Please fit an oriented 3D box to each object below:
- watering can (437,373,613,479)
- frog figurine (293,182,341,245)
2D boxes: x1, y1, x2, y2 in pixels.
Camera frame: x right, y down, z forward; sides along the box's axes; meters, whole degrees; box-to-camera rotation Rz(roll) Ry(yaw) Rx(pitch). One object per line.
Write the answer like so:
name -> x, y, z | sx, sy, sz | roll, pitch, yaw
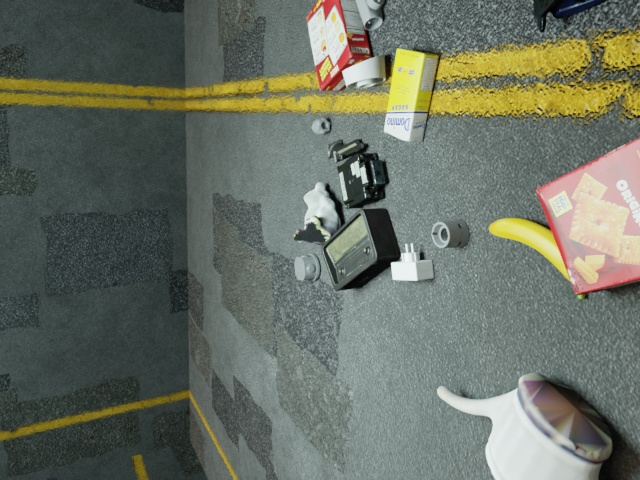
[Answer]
watering can -> 0.318, 0.306, 0.824 | 0.354, 0.104, 0.220 | 50, 134, 48
frog figurine -> 0.004, -0.070, 1.398 | 0.134, 0.123, 0.163 | 108, -178, -50
